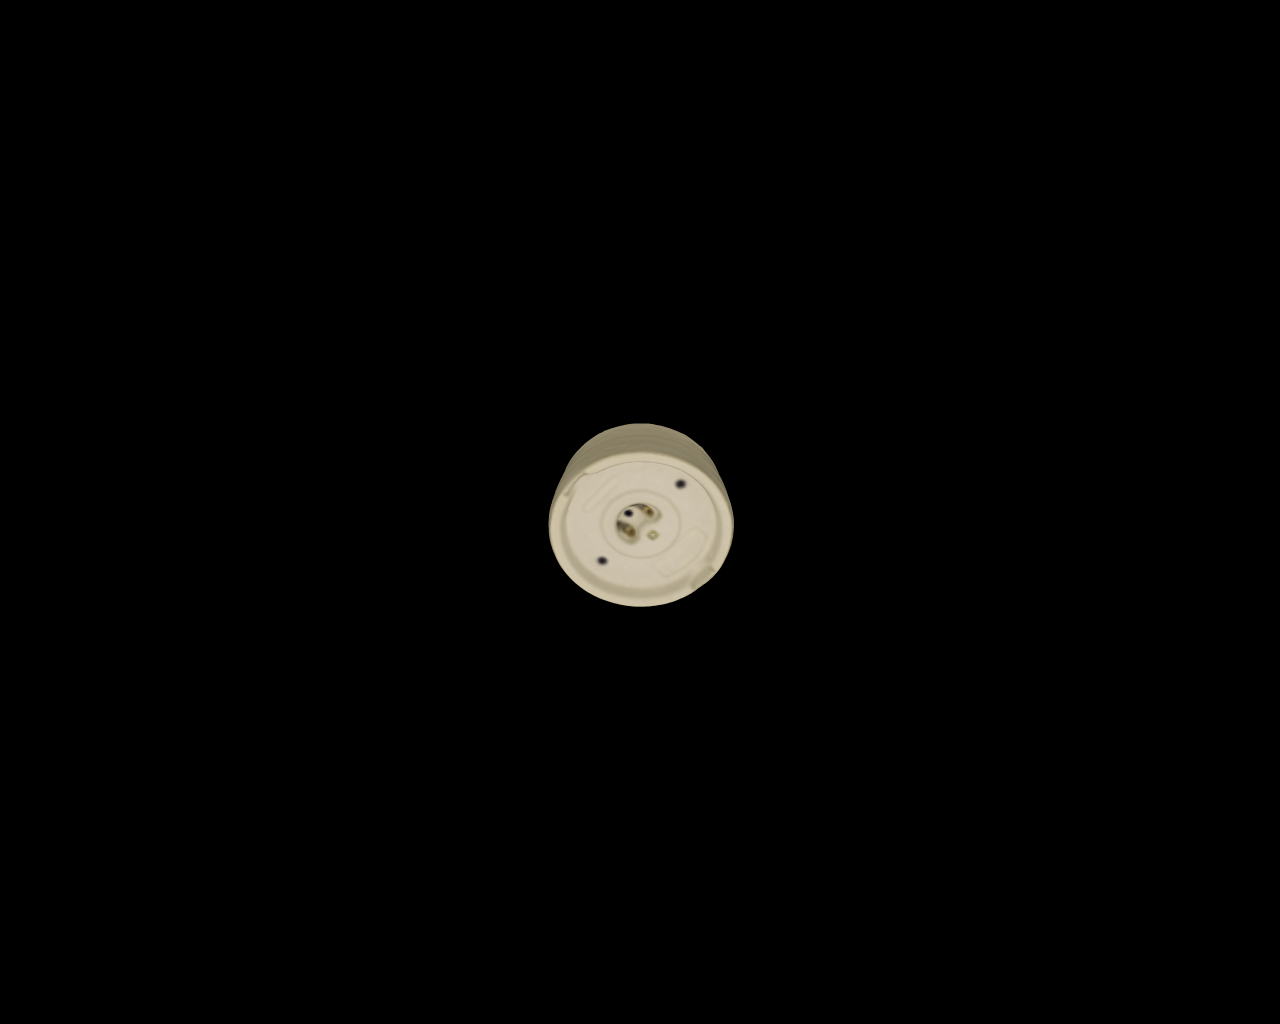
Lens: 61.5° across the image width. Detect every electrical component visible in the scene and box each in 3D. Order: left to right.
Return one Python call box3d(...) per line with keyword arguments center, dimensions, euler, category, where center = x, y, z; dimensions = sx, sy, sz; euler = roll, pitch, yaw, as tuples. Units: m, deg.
box3d(center=(0.001, -0.003, 0.650), dimensions=(0.108, 0.108, 0.060), euler=(0, 30, 0), category="electrical component")
